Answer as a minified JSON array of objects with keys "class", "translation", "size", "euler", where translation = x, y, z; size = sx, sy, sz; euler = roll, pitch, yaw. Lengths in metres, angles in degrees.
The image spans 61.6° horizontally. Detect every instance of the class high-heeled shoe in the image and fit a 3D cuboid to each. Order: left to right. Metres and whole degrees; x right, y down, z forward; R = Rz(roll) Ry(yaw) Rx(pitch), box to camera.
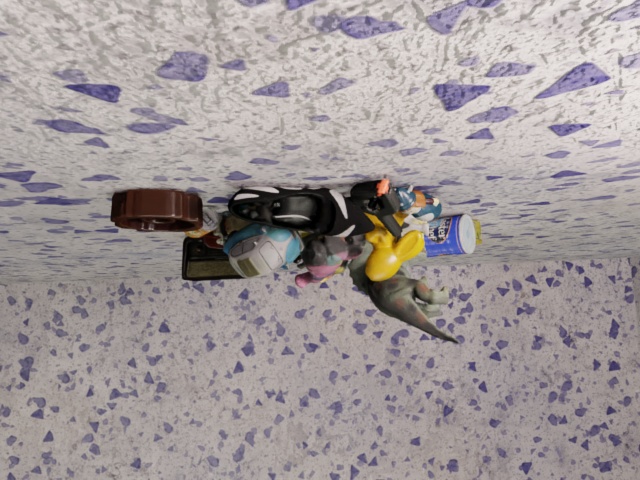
[{"class":"high-heeled shoe","translation":[-0.034,-0.046,0.948],"size":[0.249,0.086,0.145],"euler":[13,-164,17]}]

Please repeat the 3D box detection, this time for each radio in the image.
[{"class":"radio","translation":[-0.277,0.049,1.541],"size":[0.230,0.131,0.073],"euler":[-3,172,9]}]

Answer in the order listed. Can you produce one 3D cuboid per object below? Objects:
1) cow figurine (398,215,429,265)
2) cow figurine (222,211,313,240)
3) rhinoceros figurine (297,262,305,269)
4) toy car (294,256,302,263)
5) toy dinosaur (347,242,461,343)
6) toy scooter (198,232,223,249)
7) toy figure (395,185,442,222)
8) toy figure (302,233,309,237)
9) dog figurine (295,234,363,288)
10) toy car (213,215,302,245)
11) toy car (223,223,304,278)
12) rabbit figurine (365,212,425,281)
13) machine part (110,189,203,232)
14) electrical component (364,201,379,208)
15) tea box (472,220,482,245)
[{"class":"cow figurine","translation":[0.212,0.001,1.347],"size":[0.098,0.068,0.167],"euler":[7,138,0]},{"class":"cow figurine","translation":[-0.116,-0.035,1.119],"size":[0.195,0.085,0.127],"euler":[-12,166,39]},{"class":"rhinoceros figurine","translation":[-0.027,0.024,1.492],"size":[0.112,0.073,0.190],"euler":[-40,142,25]},{"class":"toy car","translation":[-0.113,0.007,1.368],"size":[0.089,0.053,0.202],"euler":[24,-177,-31]},{"class":"toy dinosaur","translation":[0.170,0.111,1.215],"size":[0.192,0.131,0.405],"euler":[-6,-159,-2]},{"class":"toy scooter","translation":[-0.221,-0.013,1.311],"size":[0.135,0.075,0.184],"euler":[6,173,-44]},{"class":"toy figure","translation":[0.190,-0.071,1.060],"size":[0.154,0.058,0.064],"euler":[9,128,-51]},{"class":"toy figure","translation":[0.000,-0.007,1.367],"size":[0.089,0.082,0.180],"euler":[35,-170,30]},{"class":"dog figurine","translation":[0.027,0.020,1.161],"size":[0.191,0.108,0.219],"euler":[-16,170,-39]},{"class":"toy car","translation":[-0.142,-0.024,1.228],"size":[0.202,0.073,0.056],"euler":[-1,172,-12]},{"class":"toy car","translation":[-0.120,0.022,1.035],"size":[0.162,0.109,0.103],"euler":[-19,-155,22]},{"class":"rabbit figurine","translation":[0.144,0.004,1.169],"size":[0.163,0.173,0.121],"euler":[0,169,13]},{"class":"machine part","translation":[-0.305,-0.054,1.015],"size":[0.179,0.056,0.179],"euler":[-2,172,0]},{"class":"electrical component","translation":[0.126,-0.080,1.093],"size":[0.094,0.021,0.063],"euler":[-2,173,-1]},{"class":"tea box","translation":[0.360,-0.013,1.528],"size":[0.098,0.068,0.170],"euler":[3,170,-43]}]
